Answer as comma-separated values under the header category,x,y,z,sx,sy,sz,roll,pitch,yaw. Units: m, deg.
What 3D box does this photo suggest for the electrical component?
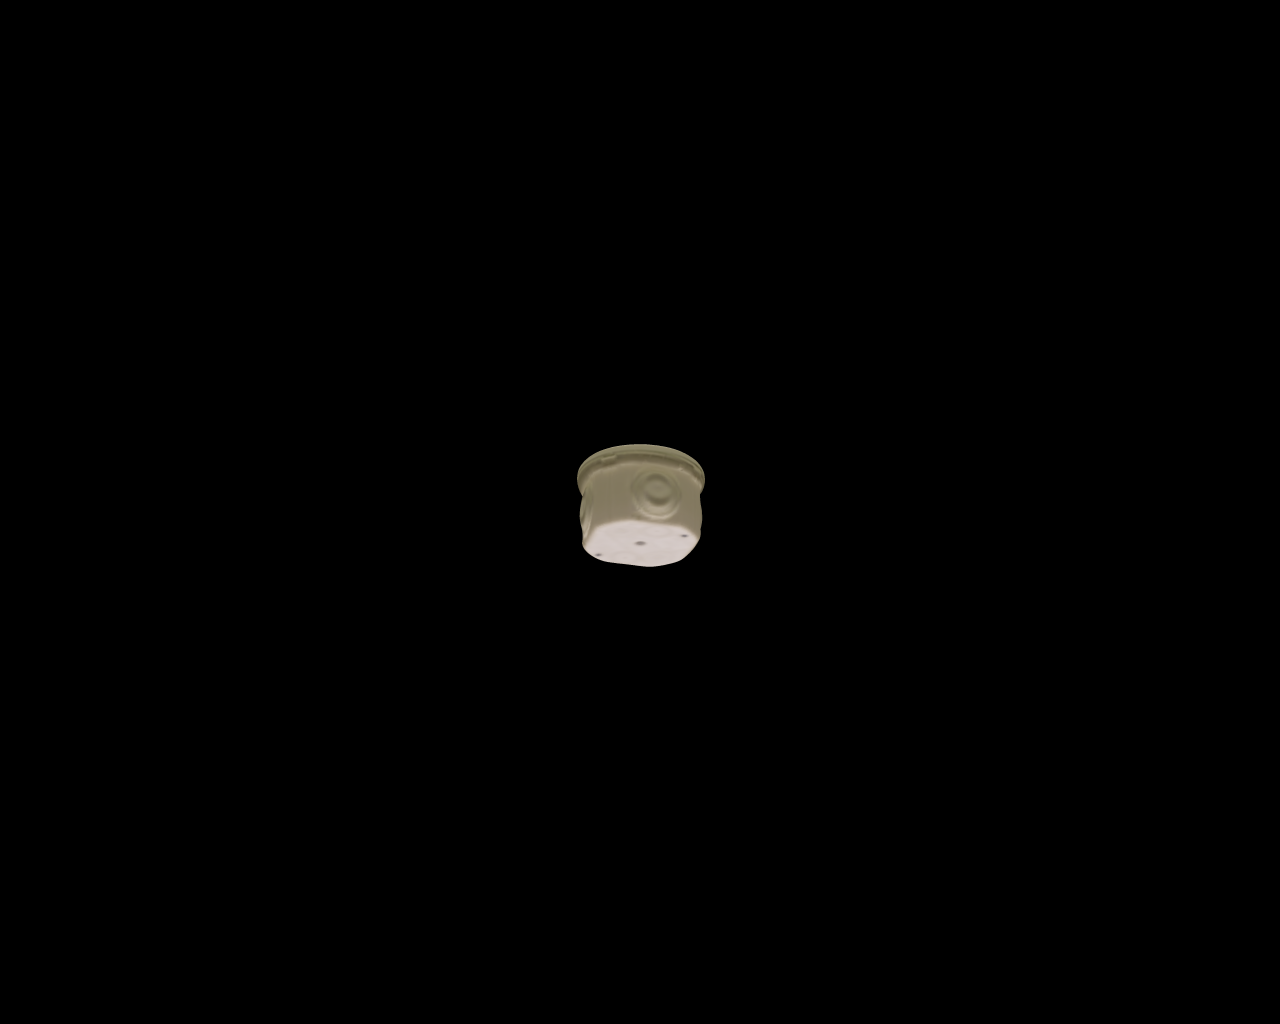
category,x,y,z,sx,sy,sz,roll,pitch,yaw
electrical component,0.001,-0.003,0.650,0.080,0.051,0.080,0,-26,0
